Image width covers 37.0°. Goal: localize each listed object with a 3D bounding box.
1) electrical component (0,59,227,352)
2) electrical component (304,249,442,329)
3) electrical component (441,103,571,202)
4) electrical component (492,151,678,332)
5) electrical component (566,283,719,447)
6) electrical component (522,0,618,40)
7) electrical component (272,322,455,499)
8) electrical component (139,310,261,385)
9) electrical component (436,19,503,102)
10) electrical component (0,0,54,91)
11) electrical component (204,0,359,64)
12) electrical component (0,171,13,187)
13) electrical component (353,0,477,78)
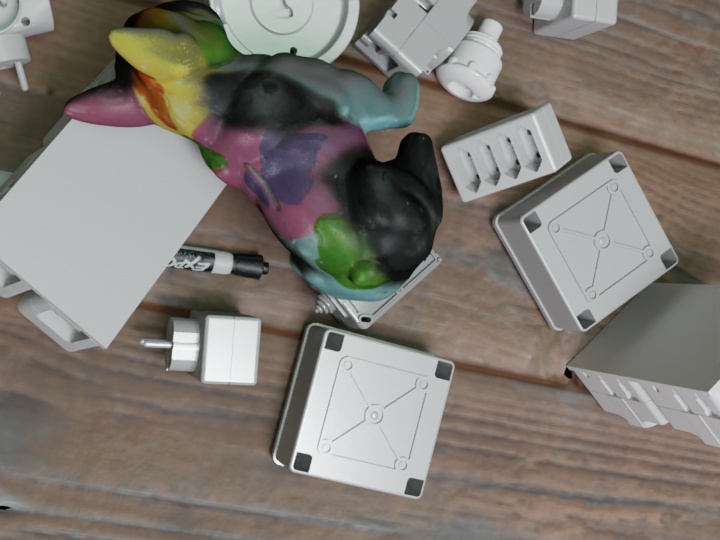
[{"bbox_3d":[-0.167,-0.050,0.711,0.105,0.060,0.186,45,58,-22],"label":"electrical component"},{"bbox_3d":[0.000,0.000,0.797,0.096,0.061,0.061,-41,100,-15],"label":"electrical component"},{"bbox_3d":[0.120,-0.096,0.836,0.076,0.083,0.047,-36,105,-54],"label":"electrical component"},{"bbox_3d":[0.180,-0.023,0.861,0.109,0.056,0.108,-34,101,-15],"label":"electrical component"},{"bbox_3d":[0.257,0.068,0.820,0.105,0.186,0.060,-42,103,-14],"label":"electrical component"},{"bbox_3d":[0.153,-0.214,0.844,0.077,0.066,0.047,4,90,-19],"label":"electrical component"},{"bbox_3d":[0.002,0.105,0.803,0.109,0.056,0.108,16,86,-18],"label":"electrical component"},{"bbox_3d":[-0.115,0.053,0.757,0.077,0.066,0.047,4,89,-19],"label":"electrical component"},{"bbox_3d":[0.091,-0.165,0.836,0.048,0.048,0.062,31,75,-17],"label":"electrical component"},{"bbox_3d":[-0.244,-0.157,0.721,0.077,0.044,0.079,-16,96,-18],"label":"electrical component"},{"bbox_3d":[-0.061,-0.189,0.774,0.108,0.060,0.108,0,91,-19],"label":"electrical component"},{"bbox_3d":[-0.251,-0.039,0.720,0.066,0.048,0.055,8,96,-19],"label":"electrical component"},{"bbox_3d":[0.048,-0.189,0.816,0.056,0.050,0.089,40,78,-15],"label":"electrical component"}]
